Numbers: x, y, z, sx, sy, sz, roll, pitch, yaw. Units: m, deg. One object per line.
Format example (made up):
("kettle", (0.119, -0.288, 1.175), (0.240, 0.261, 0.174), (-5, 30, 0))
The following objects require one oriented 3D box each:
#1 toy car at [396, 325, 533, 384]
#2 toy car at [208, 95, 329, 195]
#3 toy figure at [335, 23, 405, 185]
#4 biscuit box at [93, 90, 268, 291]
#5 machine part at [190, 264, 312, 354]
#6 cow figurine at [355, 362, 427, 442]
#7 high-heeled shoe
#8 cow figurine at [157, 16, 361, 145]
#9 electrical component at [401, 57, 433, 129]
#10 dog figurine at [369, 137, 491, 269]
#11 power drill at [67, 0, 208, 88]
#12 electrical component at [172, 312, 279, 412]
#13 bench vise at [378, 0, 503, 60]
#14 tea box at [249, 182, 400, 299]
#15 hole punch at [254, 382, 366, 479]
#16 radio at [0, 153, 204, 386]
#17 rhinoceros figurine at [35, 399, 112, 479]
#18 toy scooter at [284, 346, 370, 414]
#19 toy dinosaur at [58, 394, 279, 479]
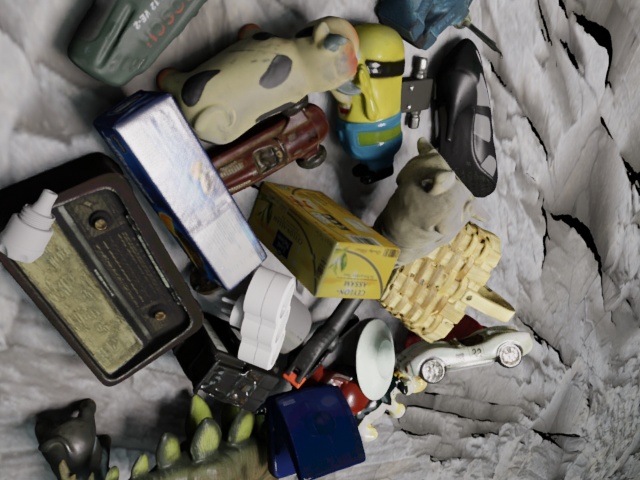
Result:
("toy car", (0.212, 0.167, 0.799), (0.202, 0.073, 0.056), (-10, 91, -4))
("toy car", (-0.076, -0.090, 0.601), (0.202, 0.053, 0.089), (-32, 134, -16))
("toy figure", (0.059, -0.159, 0.633), (0.089, 0.082, 0.179), (-34, 128, -29))
("biscuit box", (-0.129, -0.044, 0.521), (0.059, 0.063, 0.202), (-42, 127, -22))
("machine part", (-0.083, 0.075, 0.680), (0.079, 0.079, 0.243), (-44, 134, -4))
("cow figurine", (0.109, 0.268, 0.947), (0.167, 0.068, 0.098), (-37, 127, -11))
("high-heeled shoe", (0.213, -0.162, 0.766), (0.248, 0.086, 0.145), (37, 62, -60))
("cow figurine", (-0.047, -0.160, 0.524), (0.195, 0.127, 0.085), (-32, 134, -12))
("electrical component", (0.113, -0.186, 0.691), (0.063, 0.021, 0.093), (-13, 125, -28))
("dog figurine", (0.091, -0.013, 0.644), (0.190, 0.121, 0.172), (-39, 154, 13))
("power drill", (-0.170, -0.254, 0.420), (0.207, 0.086, 0.232), (22, 106, -49))
("electrical component", (-0.116, 0.153, 0.680), (0.058, 0.115, 0.134), (-51, 131, 5))
("bench vise", (0.144, -0.329, 0.557), (0.223, 0.129, 0.240), (25, 110, -39))
("tea box", (-0.001, -0.002, 0.626), (0.098, 0.170, 0.068), (8, 111, -36))
("hole punch", (-0.008, 0.257, 0.722), (0.142, 0.092, 0.115), (-3, 83, -33))
("radio", (-0.222, 0.033, 0.557), (0.131, 0.073, 0.229), (-31, 131, -16))
("rhinoceros figurine", (-0.280, 0.287, 0.653), (0.073, 0.112, 0.190), (-21, 120, -26))
("toy scooter", (0.007, 0.250, 0.831), (0.183, 0.075, 0.135), (31, 64, -38))
("toy dinosaur", (-0.149, 0.309, 0.719), (0.471, 0.105, 0.198), (16, 83, -62))
